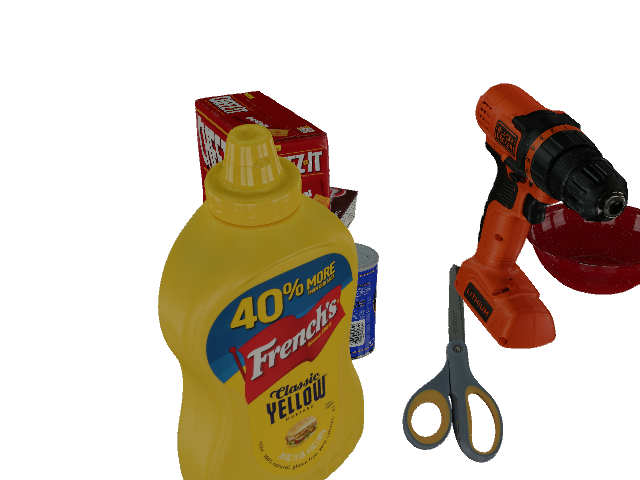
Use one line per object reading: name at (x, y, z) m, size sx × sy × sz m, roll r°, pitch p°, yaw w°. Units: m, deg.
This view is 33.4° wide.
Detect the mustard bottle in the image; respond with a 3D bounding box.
mustard bottle at (-0.026, 0.035, 0.490) m, size 0.096 × 0.192 × 0.058 m, roll -23°, pitch 39°, yaw -27°

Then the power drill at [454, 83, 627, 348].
power drill at (0.168, -0.010, 0.843) m, size 0.057 × 0.188 × 0.184 m, roll -3°, pitch 31°, yaw -18°

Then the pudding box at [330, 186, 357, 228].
pudding box at (-0.013, -0.030, 1.191) m, size 0.090 × 0.039 × 0.113 m, roll 9°, pitch 24°, yaw 11°

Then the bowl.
bowl at (0.302, 0.013, 1.162) m, size 0.162 × 0.055 × 0.162 m, roll -1°, pitch 27°, yaw 1°

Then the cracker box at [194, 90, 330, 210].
cracker box at (-0.052, -0.005, 0.920) m, size 0.072 × 0.214 × 0.164 m, roll -11°, pitch 23°, yaw -20°

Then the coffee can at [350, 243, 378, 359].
coffee can at (0.029, 0.085, 1.512) m, size 0.103 × 0.140 × 0.103 m, roll 1°, pitch 21°, yaw 0°

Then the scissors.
scissors at (0.107, 0.111, 0.972) m, size 0.096 × 0.202 × 0.016 m, roll -9°, pitch -35°, yaw -9°
